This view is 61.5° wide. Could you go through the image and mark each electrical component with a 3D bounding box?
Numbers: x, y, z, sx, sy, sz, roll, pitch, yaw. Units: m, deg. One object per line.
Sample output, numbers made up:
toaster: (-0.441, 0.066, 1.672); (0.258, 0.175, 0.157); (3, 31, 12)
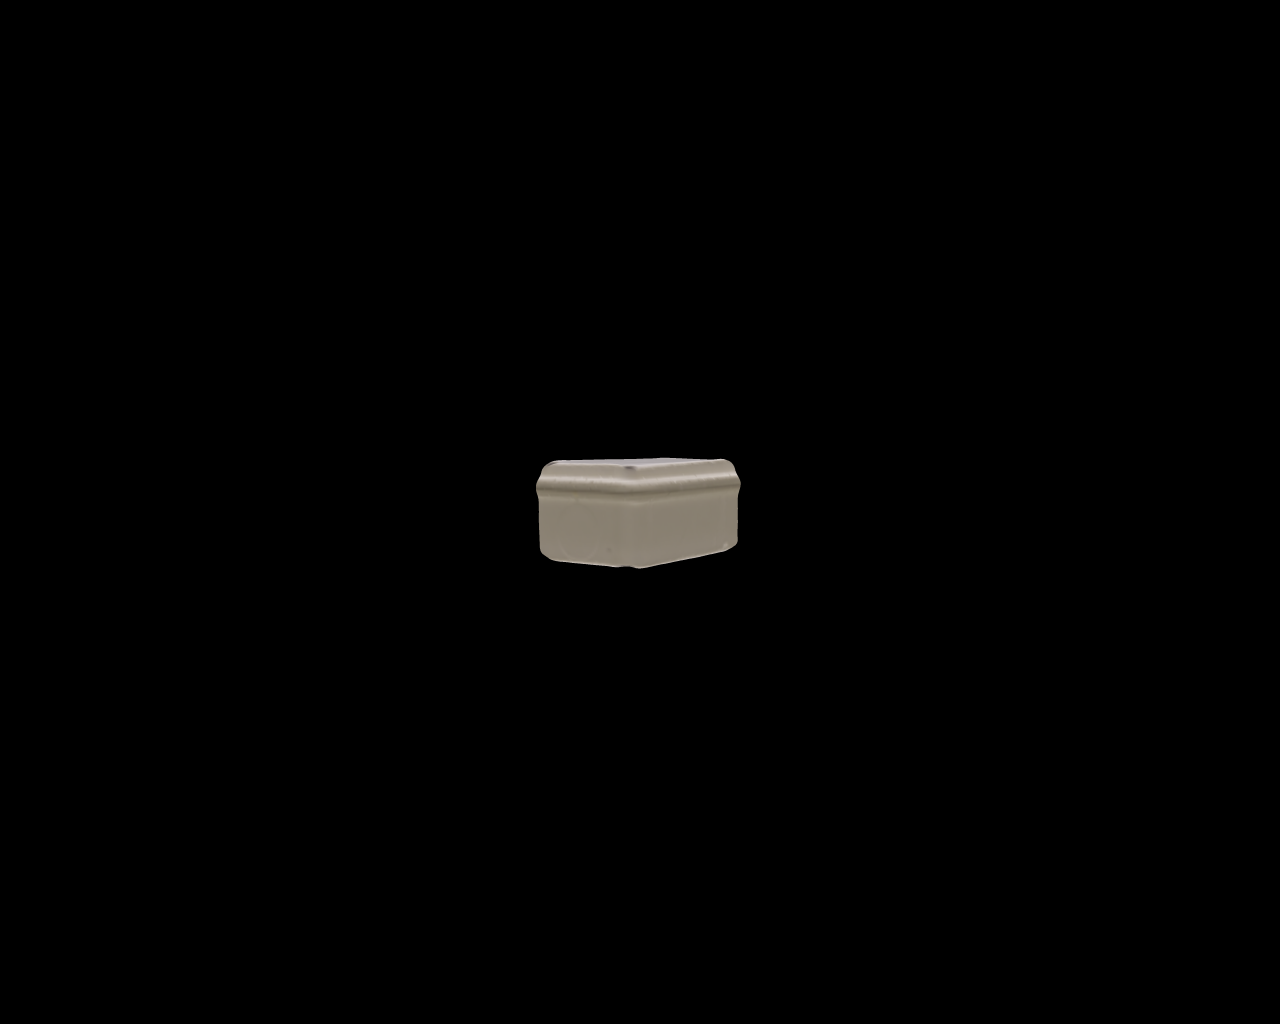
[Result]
electrical component: (0.001, -0.003, 0.650); (0.078, 0.057, 0.113); (4, 6, 39)
